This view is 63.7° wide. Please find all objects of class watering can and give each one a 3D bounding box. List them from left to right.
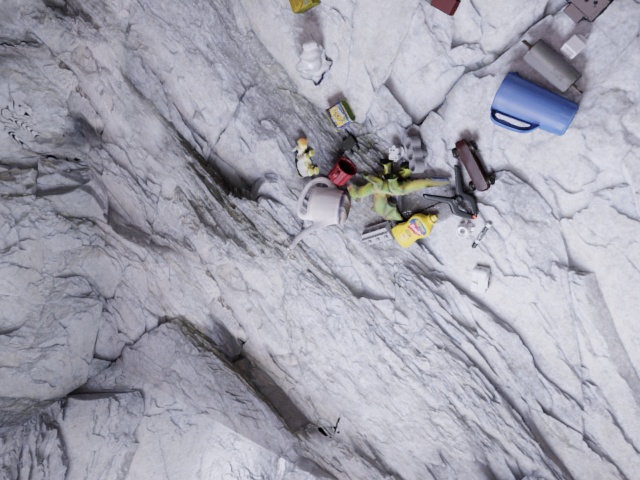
[{"bbox_3d":[0.006,-0.106,2.103,0.224,0.354,0.102,7,-26,14],"label":"watering can"}]

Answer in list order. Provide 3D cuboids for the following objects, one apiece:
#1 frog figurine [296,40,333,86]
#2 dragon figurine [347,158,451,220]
[{"bbox_3d":[-0.037,-0.688,1.958,0.157,0.137,0.125,44,9,-50],"label":"frog figurine"},{"bbox_3d":[0.290,-0.178,2.004,0.412,0.237,0.125,16,45,21],"label":"dragon figurine"}]
